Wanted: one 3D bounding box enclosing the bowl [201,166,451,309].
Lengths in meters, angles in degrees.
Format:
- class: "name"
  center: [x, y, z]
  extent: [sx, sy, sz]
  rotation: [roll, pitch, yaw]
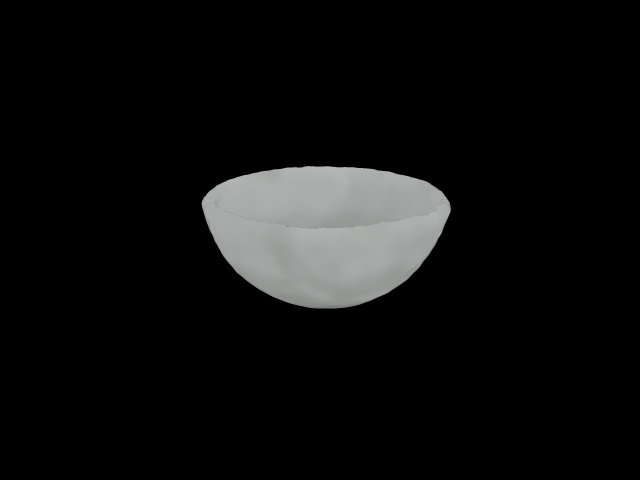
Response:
- class: "bowl"
  center: [0.004, 0.001, 0.400]
  extent: [0.167, 0.075, 0.167]
  rotation: [0, 20, 0]
